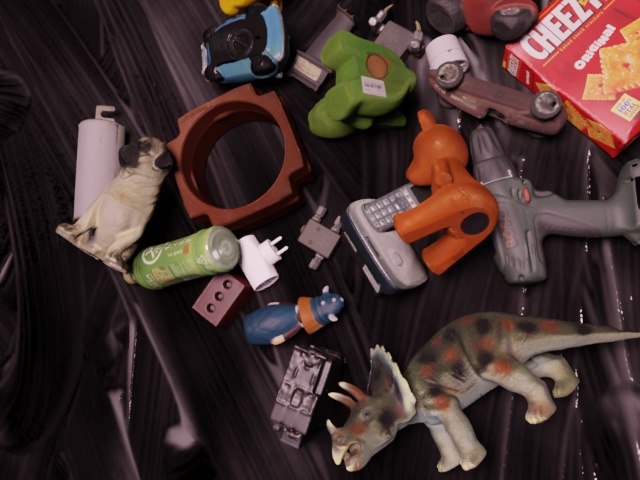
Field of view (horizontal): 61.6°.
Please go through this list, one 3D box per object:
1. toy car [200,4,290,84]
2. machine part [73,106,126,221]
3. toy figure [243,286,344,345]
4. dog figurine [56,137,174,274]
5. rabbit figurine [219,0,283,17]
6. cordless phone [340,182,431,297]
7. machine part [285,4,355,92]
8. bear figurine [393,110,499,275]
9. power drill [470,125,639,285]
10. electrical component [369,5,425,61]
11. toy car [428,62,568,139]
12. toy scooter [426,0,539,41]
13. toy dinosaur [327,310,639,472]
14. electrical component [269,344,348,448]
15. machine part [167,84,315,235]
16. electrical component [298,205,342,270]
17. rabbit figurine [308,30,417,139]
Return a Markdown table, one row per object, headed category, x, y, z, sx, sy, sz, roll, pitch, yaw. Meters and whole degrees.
| category | x | y | z | sx | sy | sz | roll | pitch | yaw |
| --- | --- | --- | --- | --- | --- | --- | --- | --- | --- |
| toy car | -0.108 | -0.296 | 0.860 | 0.162 | 0.103 | 0.109 | -11 | 81 | 27 |
| machine part | -0.373 | -0.113 | 0.911 | 0.079 | 0.079 | 0.243 | -4 | 81 | 14 |
| toy figure | -0.036 | 0.114 | 0.800 | 0.155 | 0.058 | 0.064 | -16 | 83 | 7 |
| dog figurine | -0.296 | -0.057 | 0.832 | 0.121 | 0.172 | 0.190 | 38 | 69 | -21 |
| rabbit figurine | -0.089 | -0.427 | 0.864 | 0.122 | 0.173 | 0.162 | 20 | 131 | 17 |
| cordless phone | 0.134 | -0.013 | 0.773 | 0.184 | 0.088 | 0.146 | -28 | 74 | -11 |
| machine part | 0.008 | -0.310 | 0.869 | 0.084 | 0.039 | 0.139 | 33 | 92 | 25 |
| bear figurine | 0.154 | -0.074 | 0.723 | 0.132 | 0.120 | 0.196 | -35 | 42 | 16 |
| power drill | 0.318 | -0.059 | 0.727 | 0.207 | 0.086 | 0.232 | -5 | 81 | 9 |
| electrical component | 0.113 | -0.312 | 0.838 | 0.102 | 0.045 | 0.078 | 42 | 91 | 17 |
| toy car | 0.245 | -0.194 | 0.761 | 0.202 | 0.089 | 0.053 | 23 | 91 | 17 |
| toy scooter | 0.253 | -0.354 | 0.780 | 0.135 | 0.075 | 0.184 | -47 | 46 | -9 |
| toy dinosaur | 0.196 | 0.169 | 0.706 | 0.405 | 0.131 | 0.192 | -35 | 75 | 0 |
| electrical component | -0.016 | 0.215 | 0.747 | 0.058 | 0.114 | 0.134 | 17 | 85 | 20 |
| machine part | -0.123 | -0.122 | 0.846 | 0.201 | 0.087 | 0.201 | -24 | 75 | 11 |
| electrical component | -0.002 | -0.002 | 0.827 | 0.063 | 0.021 | 0.094 | 29 | 90 | 17 |
| rabbit figurine | 0.051 | -0.211 | 0.794 | 0.159 | 0.170 | 0.121 | -8 | 78 | -29 |
